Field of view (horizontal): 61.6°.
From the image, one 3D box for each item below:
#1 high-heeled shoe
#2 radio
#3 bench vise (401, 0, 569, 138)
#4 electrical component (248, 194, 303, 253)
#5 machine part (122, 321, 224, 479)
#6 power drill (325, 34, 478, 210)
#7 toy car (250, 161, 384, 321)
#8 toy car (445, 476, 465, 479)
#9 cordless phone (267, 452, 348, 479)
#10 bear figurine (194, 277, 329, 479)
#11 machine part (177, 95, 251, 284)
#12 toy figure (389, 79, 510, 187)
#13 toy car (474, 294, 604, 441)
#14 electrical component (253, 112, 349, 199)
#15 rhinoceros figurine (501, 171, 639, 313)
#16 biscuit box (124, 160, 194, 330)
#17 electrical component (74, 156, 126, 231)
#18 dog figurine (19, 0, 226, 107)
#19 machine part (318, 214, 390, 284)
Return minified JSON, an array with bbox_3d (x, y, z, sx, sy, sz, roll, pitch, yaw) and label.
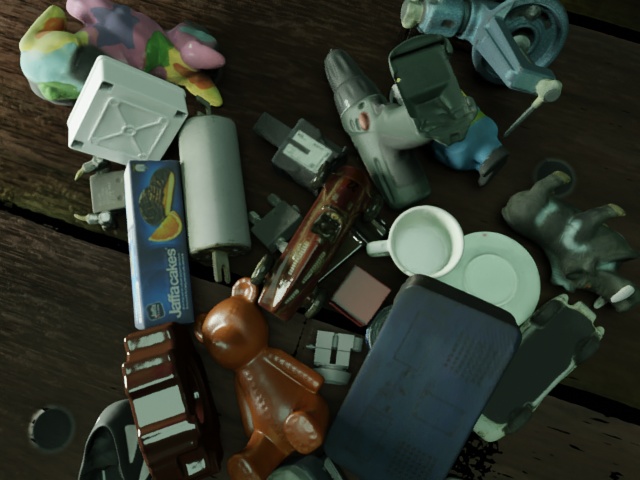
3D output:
[{"bbox_3d":[-0.229,0.289,0.559,0.086,0.145,0.248,15,76,5],"label":"high-heeled shoe"},{"bbox_3d":[0.106,0.160,0.582,0.131,0.073,0.229,27,100,10],"label":"radio"},{"bbox_3d":[0.218,-0.248,0.662,0.223,0.128,0.241,11,45,-21],"label":"bench vise"},{"bbox_3d":[-0.050,-0.019,0.672,0.063,0.021,0.094,-42,52,-7],"label":"electrical component"},{"bbox_3d":[-0.152,0.171,0.575,0.056,0.179,0.179,-19,78,-7],"label":"machine part"},{"bbox_3d":[0.080,-0.154,0.624,0.086,0.207,0.232,-23,89,-21],"label":"power drill"},{"bbox_3d":[-0.001,-0.002,0.622,0.089,0.053,0.202,35,71,-8],"label":"toy car"},{"bbox_3d":[0.151,0.343,0.564,0.109,0.103,0.161,26,77,7],"label":"toy car"},{"bbox_3d":[-0.038,0.332,0.584,0.184,0.088,0.146,-36,79,5],"label":"cordless phone"},{"bbox_3d":[-0.076,0.148,0.599,0.120,0.132,0.196,-36,85,15],"label":"bear figurine"},{"bbox_3d":[-0.133,-0.065,0.673,0.079,0.079,0.243,-9,76,-1],"label":"machine part"},{"bbox_3d":[0.165,-0.152,0.687,0.089,0.082,0.180,-35,71,-27],"label":"toy figure"},{"bbox_3d":[0.246,0.148,0.630,0.202,0.056,0.073,-42,73,-9],"label":"toy car"},{"bbox_3d":[-0.030,-0.114,0.696,0.119,0.047,0.075,30,79,8],"label":"electrical component"},{"bbox_3d":[0.312,0.005,0.651,0.190,0.073,0.112,43,80,10],"label":"rhinoceros figurine"},{"bbox_3d":[-0.197,0.007,0.652,0.063,0.059,0.202,-4,82,-26],"label":"biscuit box"},{"bbox_3d":[-0.269,-0.058,0.689,0.078,0.045,0.102,-5,78,1],"label":"electrical component"},{"bbox_3d":[-0.233,-0.225,0.688,0.219,0.108,0.191,20,54,1],"label":"dog figurine"},{"bbox_3d":[0.020,0.008,0.674,0.139,0.039,0.084,-39,85,-9],"label":"machine part"}]
